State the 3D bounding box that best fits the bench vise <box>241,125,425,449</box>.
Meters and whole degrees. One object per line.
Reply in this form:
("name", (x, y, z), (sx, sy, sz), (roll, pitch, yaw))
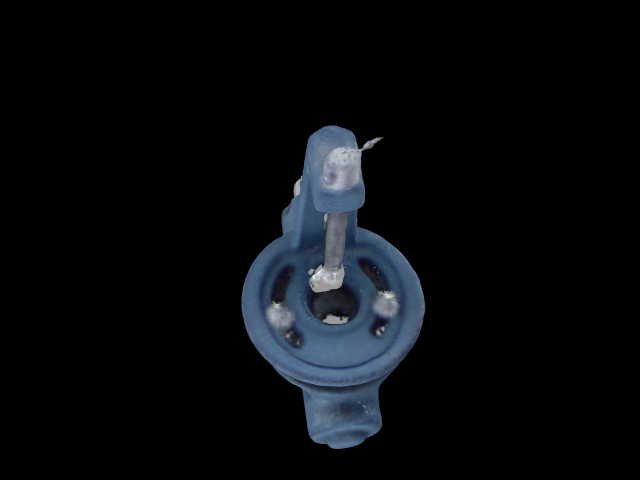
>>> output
("bench vise", (-0.007, 0.005, 0.396), (0.122, 0.220, 0.206), (-17, 43, -19))
